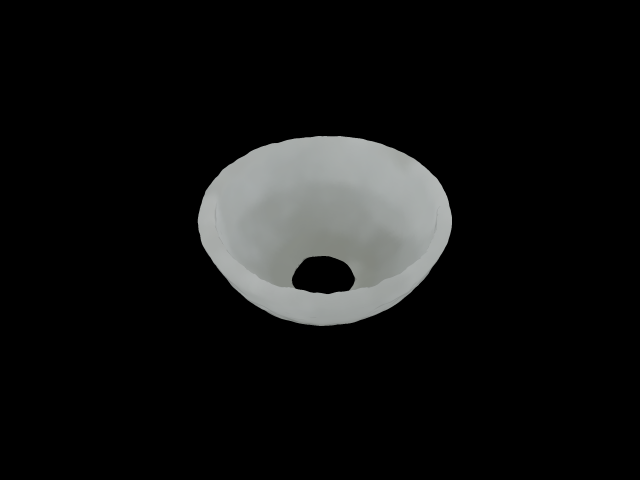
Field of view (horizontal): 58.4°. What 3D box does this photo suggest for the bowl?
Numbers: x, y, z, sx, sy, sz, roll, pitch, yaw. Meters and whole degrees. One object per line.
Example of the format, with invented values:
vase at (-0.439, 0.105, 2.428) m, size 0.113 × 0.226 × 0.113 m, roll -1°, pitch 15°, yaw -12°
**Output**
bowl at (0.004, 0.001, 0.400) m, size 0.167 × 0.075 × 0.167 m, roll 0°, pitch 43°, yaw 0°
